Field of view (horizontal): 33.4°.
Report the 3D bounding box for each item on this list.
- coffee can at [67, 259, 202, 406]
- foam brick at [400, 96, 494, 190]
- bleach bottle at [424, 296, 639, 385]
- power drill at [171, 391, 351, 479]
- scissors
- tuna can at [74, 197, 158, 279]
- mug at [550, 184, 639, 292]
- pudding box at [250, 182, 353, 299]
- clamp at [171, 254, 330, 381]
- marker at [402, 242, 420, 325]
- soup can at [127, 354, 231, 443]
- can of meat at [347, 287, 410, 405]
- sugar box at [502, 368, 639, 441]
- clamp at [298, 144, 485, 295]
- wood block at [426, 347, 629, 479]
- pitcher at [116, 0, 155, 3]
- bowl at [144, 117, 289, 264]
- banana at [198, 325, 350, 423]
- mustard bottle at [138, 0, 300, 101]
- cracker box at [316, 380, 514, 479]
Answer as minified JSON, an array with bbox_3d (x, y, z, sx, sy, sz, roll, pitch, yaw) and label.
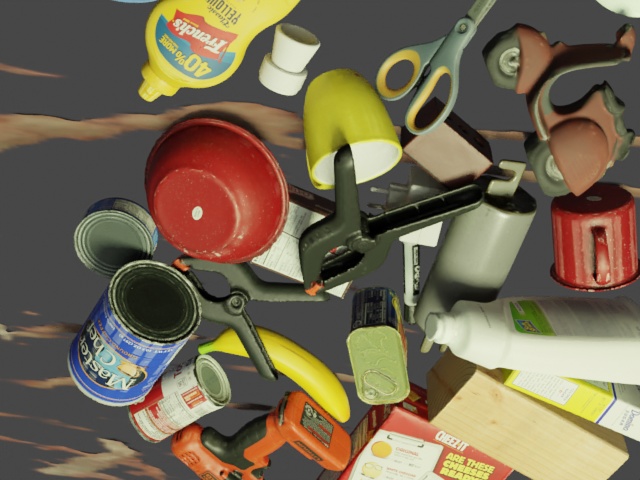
[{"bbox_3d":[-0.200,0.101,1.143,0.102,0.102,0.141,28,135,-12],"label":"coffee can"},{"bbox_3d":[0.124,-0.093,1.053,0.078,0.053,0.051,37,116,-18],"label":"foam brick"},{"bbox_3d":[0.221,0.093,1.085,0.250,0.102,0.068,7,119,-21],"label":"bleach bottle"},{"bbox_3d":[-0.057,0.261,1.257,0.188,0.057,0.184,-29,120,31],"label":"power drill"},{"bbox_3d":[0.117,-0.198,1.006,0.096,0.016,0.202,27,98,30],"label":"scissors"},{"bbox_3d":[-0.217,-0.002,1.143,0.086,0.033,0.086,2,121,3],"label":"tuna can"},{"bbox_3d":[0.274,0.000,1.062,0.093,0.117,0.081,-5,115,12],"label":"mug"},{"bbox_3d":[-0.007,0.001,1.127,0.113,0.039,0.090,23,120,-7],"label":"pudding box"},{"bbox_3d":[-0.078,0.060,1.158,0.171,0.039,0.120,40,92,-6],"label":"clamp"},{"bbox_3d":[0.099,0.040,1.152,0.020,0.020,0.121,0,120,5],"label":"marker"},{"bbox_3d":[-0.162,0.182,1.228,0.102,0.068,0.068,-30,114,19],"label":"soup can"},{"bbox_3d":[0.064,0.113,1.160,0.057,0.084,0.102,-7,120,9],"label":"can of meat"},{"bbox_3d":[0.281,0.149,1.159,0.176,0.093,0.048,26,119,-10],"label":"sugar box"},{"bbox_3d":[0.034,-0.014,1.040,0.164,0.036,0.210,21,136,-33],"label":"clamp"},{"bbox_3d":[0.229,0.196,1.193,0.206,0.090,0.090,29,118,-13],"label":"wood block"},{"bbox_3d":[-0.140,-0.329,0.900,0.149,0.144,0.243,25,124,4],"label":"pitcher"},{"bbox_3d":[-0.115,-0.039,1.080,0.162,0.055,0.162,8,116,16],"label":"bowl"},{"bbox_3d":[-0.038,0.144,1.217,0.197,0.037,0.070,29,136,-11],"label":"banana"},{"bbox_3d":[-0.108,-0.201,1.004,0.096,0.058,0.192,39,116,-18],"label":"mustard bottle"},{"bbox_3d":[0.103,0.281,1.265,0.164,0.072,0.214,27,118,-12],"label":"cracker box"}]
